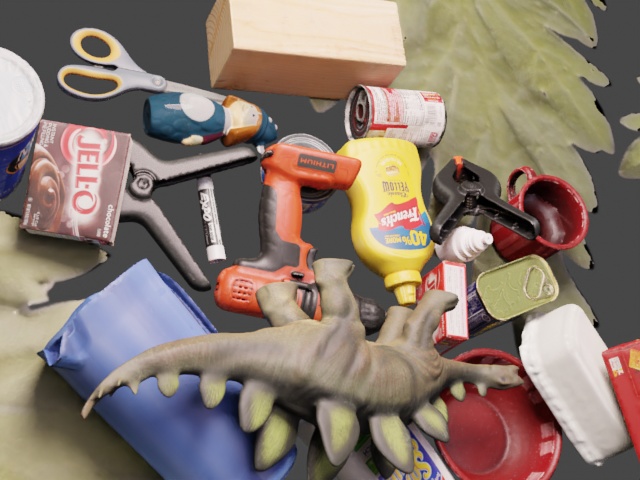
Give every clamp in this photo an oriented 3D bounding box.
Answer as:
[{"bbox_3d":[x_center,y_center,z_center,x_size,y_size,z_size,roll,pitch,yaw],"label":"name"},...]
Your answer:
[{"bbox_3d":[-0.180,-0.042,1.098,0.210,0.036,0.164,14,71,-8],"label":"clamp"},{"bbox_3d":[0.163,-0.043,1.208,0.120,0.039,0.171,-2,29,-15],"label":"clamp"}]

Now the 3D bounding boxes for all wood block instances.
[{"bbox_3d":[-0.017,-0.225,1.222,0.205,0.091,0.090,2,67,-22],"label":"wood block"}]

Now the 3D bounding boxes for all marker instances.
[{"bbox_3d":[-0.119,-0.035,1.137,0.020,0.020,0.121,-4,74,-24],"label":"marker"}]

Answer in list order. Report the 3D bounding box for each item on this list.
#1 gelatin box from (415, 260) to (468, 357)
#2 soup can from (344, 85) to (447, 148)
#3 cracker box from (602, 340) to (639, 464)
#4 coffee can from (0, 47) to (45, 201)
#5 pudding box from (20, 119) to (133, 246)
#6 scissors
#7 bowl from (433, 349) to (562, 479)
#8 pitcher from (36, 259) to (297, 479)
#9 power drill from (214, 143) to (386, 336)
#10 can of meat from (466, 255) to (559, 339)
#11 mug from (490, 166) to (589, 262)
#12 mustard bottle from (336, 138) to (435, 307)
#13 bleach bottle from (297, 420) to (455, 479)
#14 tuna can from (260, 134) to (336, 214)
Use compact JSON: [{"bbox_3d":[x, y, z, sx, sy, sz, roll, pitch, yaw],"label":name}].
[{"bbox_3d":[0.132,0.076,1.167,0.030,0.073,0.089,9,66,-19],"label":"gelatin box"},{"bbox_3d":[0.088,-0.143,1.245,0.102,0.069,0.068,1,68,-23],"label":"soup can"},{"bbox_3d":[0.394,0.192,1.170,0.213,0.072,0.164,12,58,-59],"label":"cracker box"},{"bbox_3d":[-0.323,-0.106,1.013,0.102,0.140,0.103,9,65,-20],"label":"coffee can"},{"bbox_3d":[-0.238,-0.056,1.053,0.090,0.039,0.113,9,84,-1],"label":"pudding box"},{"bbox_3d":[-0.191,-0.189,1.177,0.201,0.016,0.096,-4,70,-24],"label":"scissors"},{"bbox_3d":[0.177,0.201,1.142,0.162,0.055,0.162,10,63,-21],"label":"bowl"},{"bbox_3d":[-0.132,0.142,1.006,0.149,0.145,0.243,-42,92,-15],"label":"pitcher"},{"bbox_3d":[-0.007,0.001,1.124,0.184,0.057,0.187,12,80,-14],"label":"power drill"},{"bbox_3d":[0.201,0.066,1.195,0.101,0.084,0.057,-18,76,-28],"label":"can of meat"},{"bbox_3d":[0.250,-0.029,1.257,0.093,0.082,0.117,-12,74,-27],"label":"mug"},{"bbox_3d":[0.079,-0.018,1.194,0.096,0.058,0.191,0,69,-28],"label":"mustard bottle"},{"bbox_3d":[0.090,0.244,1.087,0.251,0.068,0.102,46,58,-2],"label":"bleach bottle"},{"bbox_3d":[-0.021,-0.075,1.190,0.086,0.034,0.086,9,65,-20],"label":"tuna can"}]
